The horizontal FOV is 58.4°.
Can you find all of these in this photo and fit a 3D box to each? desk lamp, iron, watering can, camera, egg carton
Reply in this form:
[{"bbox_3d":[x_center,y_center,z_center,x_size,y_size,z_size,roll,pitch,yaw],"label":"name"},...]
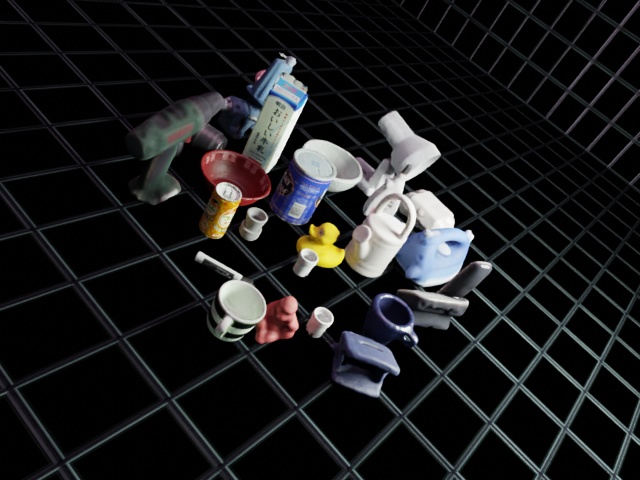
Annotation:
[{"bbox_3d":[0.183,-0.213,1.492,0.203,0.213,0.118,45,37,17],"label":"desk lamp"},{"bbox_3d":[0.290,0.019,1.360,0.259,0.141,0.118,-5,49,-40],"label":"iron"},{"bbox_3d":[0.135,-0.014,1.238,0.101,0.194,0.173,36,36,6],"label":"watering can"},{"bbox_3d":[-0.281,-0.238,1.272,0.137,0.100,0.143,32,36,0],"label":"camera"},{"bbox_3d":[0.282,-0.070,1.521,0.107,0.069,0.150,-18,59,-47],"label":"egg carton"}]

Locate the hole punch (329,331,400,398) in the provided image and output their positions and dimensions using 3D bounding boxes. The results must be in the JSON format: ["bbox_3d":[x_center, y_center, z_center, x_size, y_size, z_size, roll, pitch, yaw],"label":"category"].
[{"bbox_3d":[0.080,0.208,1.022,0.109,0.091,0.101,23,36,-12],"label":"hole punch"}]

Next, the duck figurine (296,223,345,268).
[{"bbox_3d":[0.011,0.004,1.216,0.105,0.086,0.077,26,36,-9],"label":"duck figurine"}]

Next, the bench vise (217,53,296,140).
[{"bbox_3d":[-0.143,-0.347,1.402,0.121,0.219,0.208,38,36,8],"label":"bench vise"}]

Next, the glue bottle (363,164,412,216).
[{"bbox_3d":[0.177,-0.121,1.413,0.078,0.173,0.037,16,38,-20],"label":"glue bottle"}]

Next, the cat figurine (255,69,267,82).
[{"bbox_3d":[-0.135,-0.425,1.587,0.128,0.117,0.067,0,46,-36],"label":"cat figurine"}]

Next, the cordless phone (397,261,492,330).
[{"bbox_3d":[0.263,0.098,1.208,0.148,0.185,0.094,7,42,-30],"label":"cordless phone"}]

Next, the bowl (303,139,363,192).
[{"bbox_3d":[0.019,-0.174,1.443,0.168,0.074,0.167,20,37,-16],"label":"bowl"}]

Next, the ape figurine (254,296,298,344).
[{"bbox_3d":[-0.070,0.133,0.998,0.078,0.092,0.076,27,36,-7],"label":"ape figurine"}]

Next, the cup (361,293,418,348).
[{"bbox_3d":[0.129,0.174,1.096,0.092,0.095,0.117,-16,57,-46],"label":"cup"}]

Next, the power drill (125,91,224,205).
[{"bbox_3d":[-0.289,-0.178,1.103,0.075,0.208,0.230,37,36,7],"label":"power drill"}]
